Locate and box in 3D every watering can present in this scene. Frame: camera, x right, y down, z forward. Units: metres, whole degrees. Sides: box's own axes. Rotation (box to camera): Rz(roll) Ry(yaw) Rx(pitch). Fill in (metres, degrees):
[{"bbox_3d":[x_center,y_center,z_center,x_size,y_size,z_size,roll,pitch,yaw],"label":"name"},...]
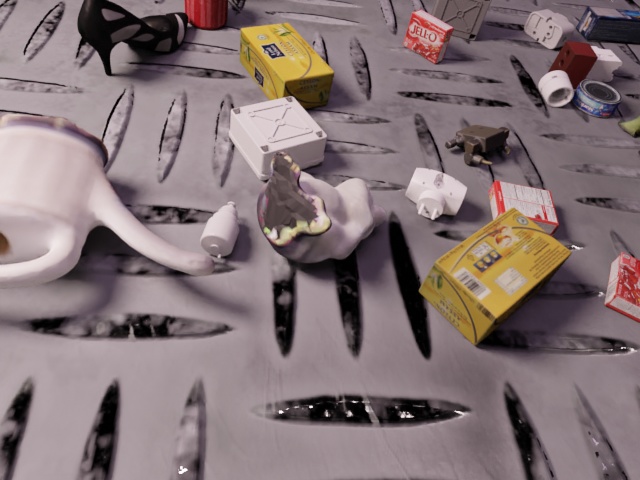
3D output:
[{"bbox_3d":[-0.290,-0.039,0.578,0.348,0.101,0.230,2,49,-10],"label":"watering can"}]

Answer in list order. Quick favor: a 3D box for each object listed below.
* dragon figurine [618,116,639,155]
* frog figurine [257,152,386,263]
[{"bbox_3d":[0.663,-0.243,0.880,0.122,0.237,0.420,6,46,-14],"label":"dragon figurine"},{"bbox_3d":[0.002,-0.033,0.658,0.139,0.121,0.159,38,16,31],"label":"frog figurine"}]
